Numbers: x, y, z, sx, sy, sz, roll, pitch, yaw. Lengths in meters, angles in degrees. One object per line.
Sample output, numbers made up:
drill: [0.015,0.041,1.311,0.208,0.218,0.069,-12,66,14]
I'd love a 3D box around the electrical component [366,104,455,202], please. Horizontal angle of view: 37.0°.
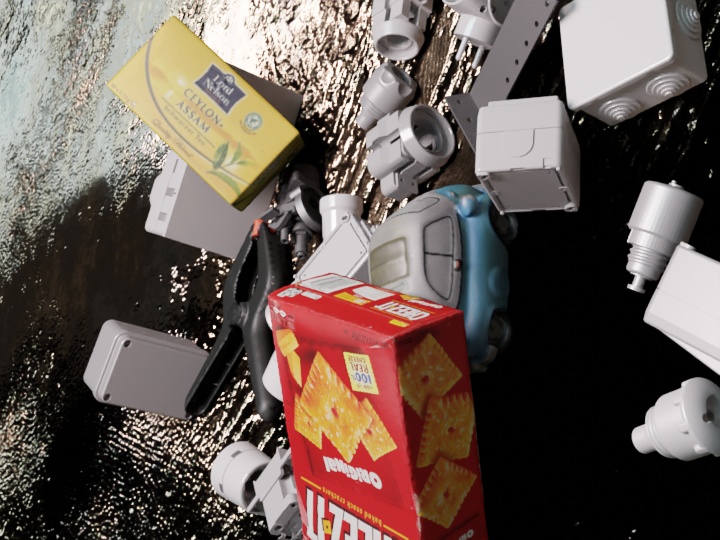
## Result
electrical component: [0.044,-0.106,0.926,0.057,0.058,0.078,-31,53,45]

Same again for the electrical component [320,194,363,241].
electrical component: [-0.017,-0.043,0.992,0.040,0.040,0.046,-16,69,48]

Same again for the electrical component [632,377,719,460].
electrical component: [0.196,0.096,0.661,0.062,0.048,0.048,-35,50,47]

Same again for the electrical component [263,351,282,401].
electrical component: [-0.056,0.090,0.973,0.047,0.055,0.055,-60,38,21]

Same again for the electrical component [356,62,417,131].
electrical component: [0.020,-0.156,0.988,0.062,0.043,0.043,-50,42,28]

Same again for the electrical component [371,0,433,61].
electrical component: [0.037,-0.228,0.995,0.066,0.048,0.055,-20,53,46]

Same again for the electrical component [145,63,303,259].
electrical component: [-0.144,-0.113,1.126,0.060,0.105,0.186,15,87,53]

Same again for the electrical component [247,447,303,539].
electrical component: [-0.059,0.196,0.934,0.081,0.042,0.063,-56,31,26]

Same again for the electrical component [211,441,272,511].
electrical component: [-0.101,0.191,0.988,0.047,0.055,0.055,19,91,49]

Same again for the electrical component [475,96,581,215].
electrical component: [0.126,-0.081,0.787,0.062,0.096,0.061,-2,71,20]

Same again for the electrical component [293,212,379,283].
electrical component: [0.000,0.000,0.938,0.096,0.061,0.061,-50,39,17]

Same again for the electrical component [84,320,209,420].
electrical component: [-0.220,0.106,1.124,0.057,0.113,0.078,28,97,56]

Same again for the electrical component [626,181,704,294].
electrical component: [0.197,-0.023,0.711,0.040,0.040,0.078,25,95,53]

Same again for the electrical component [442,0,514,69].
electrical component: [0.101,-0.205,0.877,0.044,0.077,0.079,27,98,52]

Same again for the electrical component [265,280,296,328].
electrical component: [-0.055,0.034,1.001,0.055,0.045,0.045,-41,47,33]

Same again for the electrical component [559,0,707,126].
electrical component: [0.194,-0.160,0.765,0.100,0.048,0.099,-25,57,44]

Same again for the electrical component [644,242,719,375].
electrical component: [0.219,0.028,0.644,0.096,0.062,0.061,34,103,52]
